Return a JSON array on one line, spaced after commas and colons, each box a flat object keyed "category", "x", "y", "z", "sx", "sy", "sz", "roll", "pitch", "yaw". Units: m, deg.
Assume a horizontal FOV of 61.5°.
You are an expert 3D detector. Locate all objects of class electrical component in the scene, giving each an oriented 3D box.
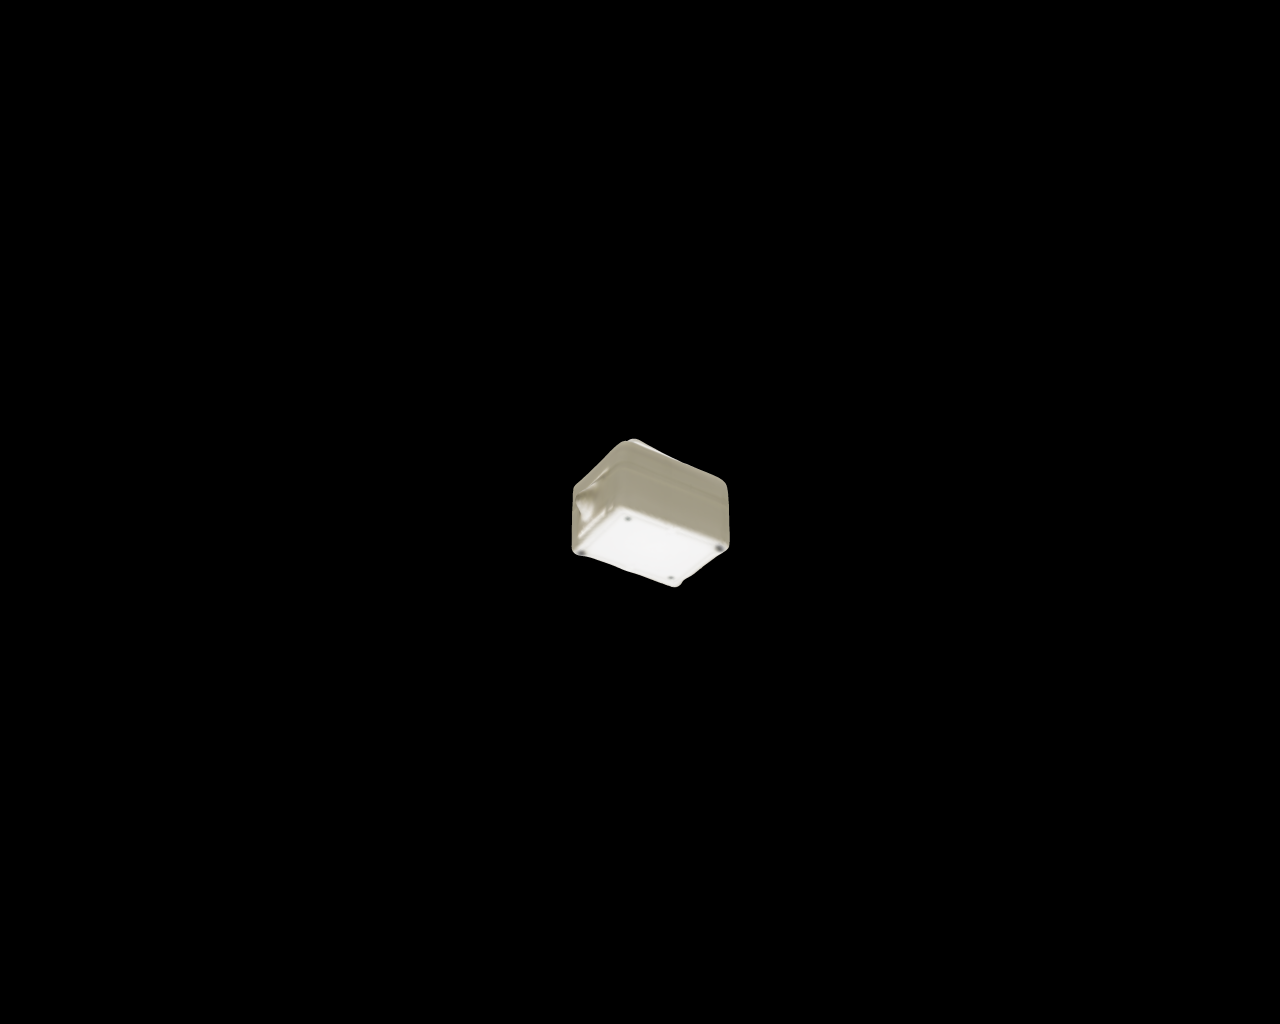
[{"category": "electrical component", "x": 0.001, "y": -0.003, "z": 0.650, "sx": 0.096, "sy": 0.061, "sz": 0.061, "roll": 21, "pitch": -40, "yaw": -26}]
